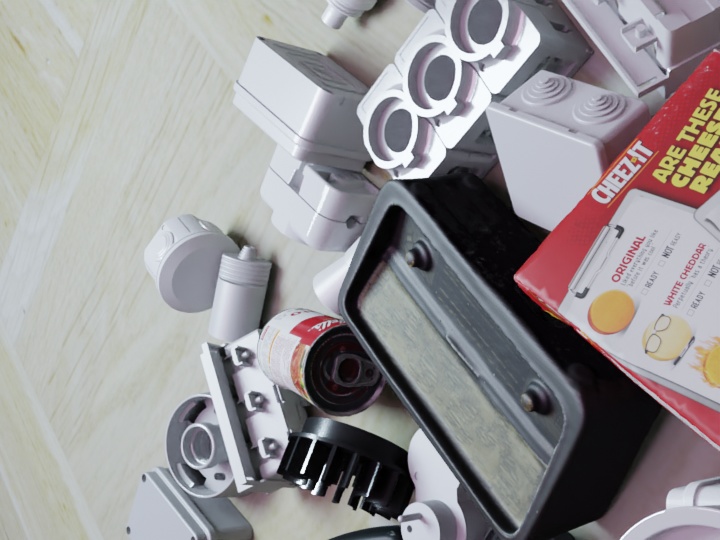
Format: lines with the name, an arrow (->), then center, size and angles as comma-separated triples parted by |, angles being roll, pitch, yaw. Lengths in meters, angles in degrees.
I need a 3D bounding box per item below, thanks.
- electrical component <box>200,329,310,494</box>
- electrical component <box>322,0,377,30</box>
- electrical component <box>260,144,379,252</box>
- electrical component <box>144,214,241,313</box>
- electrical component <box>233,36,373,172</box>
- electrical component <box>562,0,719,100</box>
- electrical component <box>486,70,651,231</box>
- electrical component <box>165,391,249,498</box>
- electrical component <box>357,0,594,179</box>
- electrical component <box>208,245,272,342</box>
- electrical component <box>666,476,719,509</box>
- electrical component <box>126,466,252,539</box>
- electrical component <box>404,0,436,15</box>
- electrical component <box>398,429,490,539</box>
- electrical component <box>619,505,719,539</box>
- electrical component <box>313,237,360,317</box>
electrical component -> -0.080, 0.115, 0.888 | 0.063, 0.079, 0.121 | -28, 66, 20
electrical component -> -0.008, -0.216, 0.837 | 0.062, 0.043, 0.043 | -52, 53, 35
electrical component -> -0.034, -0.056, 0.852 | 0.095, 0.054, 0.059 | 44, 120, 40
electrical component -> -0.149, -0.006, 0.962 | 0.051, 0.080, 0.080 | 44, 120, 46
electrical component -> -0.039, -0.130, 0.843 | 0.113, 0.078, 0.057 | 44, 117, 40
electrical component -> 0.162, -0.168, 0.619 | 0.079, 0.063, 0.121 | -28, 61, 0
electrical component -> 0.131, -0.065, 0.641 | 0.100, 0.048, 0.099 | 31, 153, 45
electrical component -> -0.124, 0.154, 0.955 | 0.099, 0.064, 0.099 | -2, 86, 34
electrical component -> 0.070, -0.127, 0.731 | 0.150, 0.062, 0.089 | -50, 54, 35
electrical component -> -0.104, 0.019, 0.935 | 0.043, 0.043, 0.081 | 24, 106, 46
electrical component -> 0.205, 0.164, 0.556 | 0.057, 0.078, 0.113 | -9, 82, 45
electrical component -> -0.157, 0.237, 0.976 | 0.113, 0.057, 0.078 | 37, 115, 43
electrical component -> 0.049, -0.218, 0.746 | 0.051, 0.080, 0.080 | -42, 58, 33
electrical component -> 0.054, 0.174, 0.729 | 0.052, 0.074, 0.138 | -8, 83, 48
electrical component -> 0.171, 0.159, 0.492 | 0.108, 0.060, 0.108 | -3, 86, 42
electrical component -> 0.000, 0.000, 0.822 | 0.065, 0.044, 0.044 | -46, 56, 31
